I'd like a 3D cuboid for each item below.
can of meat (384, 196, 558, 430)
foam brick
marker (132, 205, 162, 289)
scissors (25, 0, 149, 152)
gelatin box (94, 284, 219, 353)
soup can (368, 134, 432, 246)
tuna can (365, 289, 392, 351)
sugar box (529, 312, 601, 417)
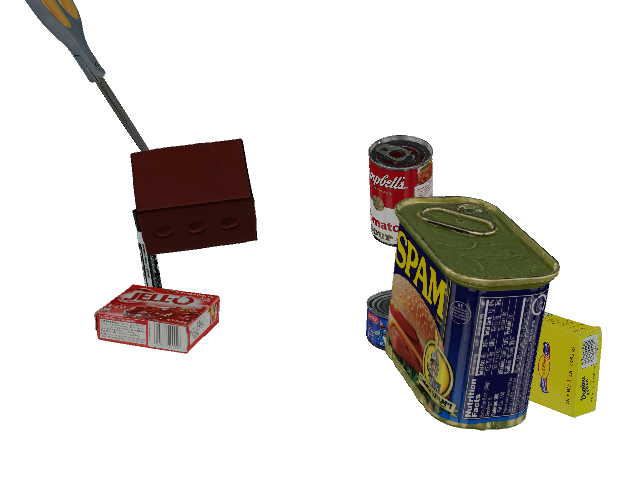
[{"bbox_3d":[0.071,0.035,0.537,0.057,0.084,0.102,-3,24,-16],"label":"can of meat"},{"bbox_3d":[-0.085,-0.029,0.715,0.078,0.051,0.053,-8,-30,-5],"label":"foam brick"},{"bbox_3d":[-0.188,0.018,1.170,0.020,0.121,0.020,-5,21,2],"label":"marker"},{"bbox_3d":[-0.203,-0.163,0.941,0.016,0.201,0.096,-30,27,11],"label":"scissors"},{"bbox_3d":[-0.143,0.067,0.945,0.089,0.030,0.073,7,19,16],"label":"gelatin box"},{"bbox_3d":[0.086,-0.053,1.146,0.068,0.102,0.068,-2,36,1],"label":"soup can"},{"bbox_3d":[0.082,0.070,0.916,0.086,0.034,0.086,2,15,-1],"label":"tuna can"},{"bbox_3d":[0.219,0.120,1.161,0.048,0.093,0.177,-9,16,-42],"label":"sugar box"}]
